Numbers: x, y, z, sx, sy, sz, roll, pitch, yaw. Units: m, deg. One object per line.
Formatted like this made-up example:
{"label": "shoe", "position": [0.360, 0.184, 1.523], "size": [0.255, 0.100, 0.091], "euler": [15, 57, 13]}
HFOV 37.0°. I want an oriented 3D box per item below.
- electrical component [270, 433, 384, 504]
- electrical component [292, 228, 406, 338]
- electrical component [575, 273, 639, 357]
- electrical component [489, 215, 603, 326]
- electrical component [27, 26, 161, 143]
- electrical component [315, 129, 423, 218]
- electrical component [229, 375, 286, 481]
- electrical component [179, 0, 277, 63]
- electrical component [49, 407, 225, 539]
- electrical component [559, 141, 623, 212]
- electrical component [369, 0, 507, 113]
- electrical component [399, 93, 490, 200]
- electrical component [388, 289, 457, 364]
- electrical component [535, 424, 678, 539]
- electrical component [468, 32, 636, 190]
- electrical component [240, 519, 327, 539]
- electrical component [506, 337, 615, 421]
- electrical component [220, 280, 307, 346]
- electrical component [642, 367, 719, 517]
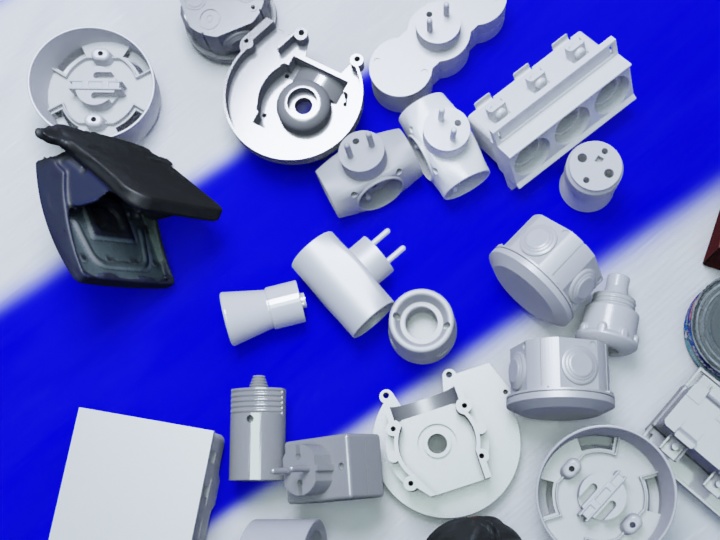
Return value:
{"label": "electrical component", "position": [-0.032, 0.148, 0.799], "size": [0.066, 0.077, 0.047], "euler": [-15, 73, 39]}
{"label": "electrical component", "position": [0.000, 0.000, 0.858], "size": [0.079, 0.044, 0.077], "euler": [-41, 78, -5]}
{"label": "electrical component", "position": [0.196, 0.034, 0.836], "size": [0.048, 0.048, 0.062], "euler": [13, 71, 7]}
{"label": "electrical component", "position": [0.143, 0.001, 0.829], "size": [0.080, 0.080, 0.051], "euler": [43, 79, 12]}
{"label": "electrical component", "position": [-0.218, -0.149, 0.899], "size": [0.099, 0.064, 0.099], "euler": [-1, 77, 4]}
{"label": "electrical component", "position": [0.005, -0.085, 0.859], "size": [0.077, 0.079, 0.044], "euler": [-27, 65, -2]}
{"label": "electrical component", "position": [-0.079, 0.123, 0.837], "size": [0.043, 0.043, 0.081], "euler": [-1, 77, 4]}
{"label": "electrical component", "position": [-0.113, -0.221, 0.914], "size": [0.080, 0.051, 0.080], "euler": [-1, 77, 4]}
{"label": "electrical component", "position": [-0.175, 0.208, 0.816], "size": [0.105, 0.060, 0.186], "euler": [9, 78, 6]}
{"label": "electrical component", "position": [0.184, -0.074, 0.855], "size": [0.045, 0.055, 0.045], "euler": [-1, 77, 4]}
{"label": "electrical component", "position": [0.064, -0.195, 0.882], "size": [0.138, 0.073, 0.052], "euler": [-44, 78, -6]}
{"label": "electrical component", "position": [0.068, -0.105, 0.858], "size": [0.044, 0.079, 0.077], "euler": [-27, 77, -6]}
{"label": "electrical component", "position": [0.049, 0.043, 0.843], "size": [0.055, 0.047, 0.055], "euler": [-1, 77, 4]}
{"label": "electrical component", "position": [0.179, 0.166, 0.796], "size": [0.099, 0.064, 0.099], "euler": [-1, 77, 4]}
{"label": "electrical component", "position": [0.152, -0.131, 0.865], "size": [0.121, 0.078, 0.063], "euler": [-38, 55, -4]}
{"label": "electrical component", "position": [-0.065, 0.233, 0.781], "size": [0.060, 0.108, 0.108], "euler": [3, 77, 12]}
{"label": "electrical component", "position": [0.150, 0.083, 0.810], "size": [0.080, 0.080, 0.051], "euler": [0, 72, 5]}
{"label": "electrical component", "position": [-0.075, 0.032, 0.859], "size": [0.065, 0.044, 0.044], "euler": [-14, 76, -4]}
{"label": "electrical component", "position": [0.278, 0.139, 0.795], "size": [0.121, 0.063, 0.078], "euler": [41, 83, 12]}
